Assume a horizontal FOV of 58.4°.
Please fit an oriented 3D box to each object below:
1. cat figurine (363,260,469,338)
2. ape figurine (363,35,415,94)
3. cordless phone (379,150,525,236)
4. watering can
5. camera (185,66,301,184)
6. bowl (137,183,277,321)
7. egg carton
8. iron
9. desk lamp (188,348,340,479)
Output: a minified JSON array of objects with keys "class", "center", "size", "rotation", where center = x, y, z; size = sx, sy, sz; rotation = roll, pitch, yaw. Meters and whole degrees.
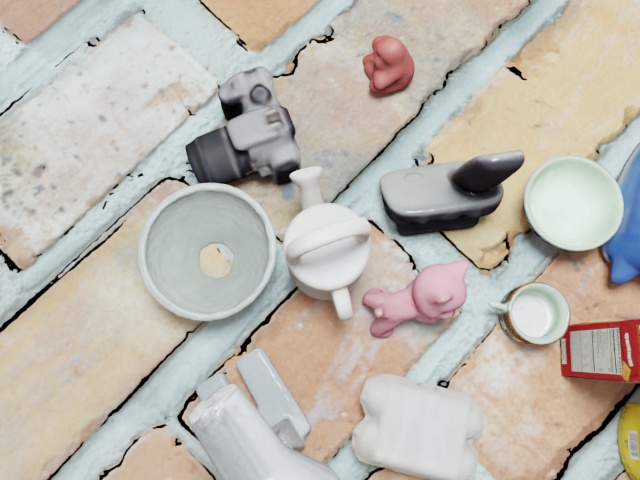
[{"class":"cat figurine","center":[0.119,0.070,0.682],"size":[0.128,0.118,0.067],"rotation":[-18,79,-4]},{"class":"ape figurine","center":[0.090,-0.238,0.757],"size":[0.076,0.092,0.078],"rotation":[23,79,4]},{"class":"cordless phone","center":[0.151,-0.071,0.676],"size":[0.147,0.185,0.094],"rotation":[-11,79,-3]},{"class":"watering can","center":[0.004,0.003,0.655],"size":[0.101,0.194,0.173],"rotation":[-37,81,-7]},{"class":"camera","center":[-0.105,-0.134,0.729],"size":[0.137,0.101,0.143],"rotation":[-21,80,-5]},{"class":"bowl","center":[-0.134,0.018,0.711],"size":[0.167,0.075,0.167],"rotation":[0,79,-1]},{"class":"egg carton","center":[0.116,0.222,0.676],"size":[0.150,0.069,0.107],"rotation":[12,79,2]},{"class":"iron","center":[0.444,-0.062,0.701],"size":[0.118,0.141,0.258],"rotation":[16,79,3]},{"class":"desk lamp","center":[-0.063,0.224,0.600],"size":[0.118,0.213,0.203],"rotation":[-33,81,-7]}]
